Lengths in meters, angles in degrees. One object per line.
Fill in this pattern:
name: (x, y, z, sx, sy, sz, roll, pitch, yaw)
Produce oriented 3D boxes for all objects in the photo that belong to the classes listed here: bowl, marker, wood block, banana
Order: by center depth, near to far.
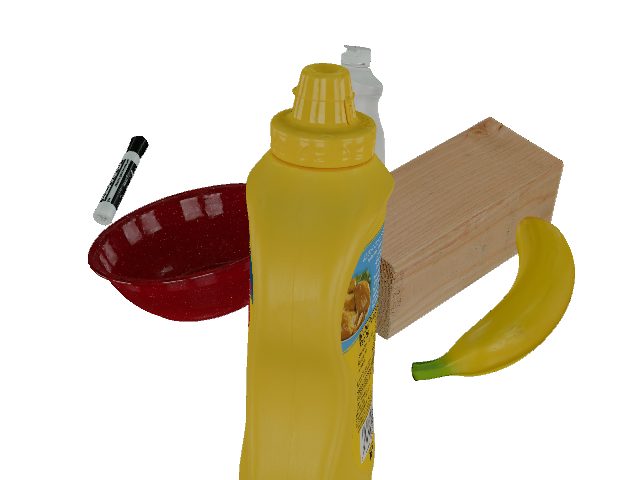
banana: (0.131, 0.033, 0.702, 0.070, 0.037, 0.197, 13, 34, 28)
bowl: (-0.088, 0.014, 0.801, 0.162, 0.055, 0.162, -11, 25, 5)
wood block: (0.104, -0.015, 0.932, 0.205, 0.090, 0.091, -30, 51, -30)
marker: (-0.200, -0.064, 1.077, 0.020, 0.121, 0.020, 9, -43, 8)

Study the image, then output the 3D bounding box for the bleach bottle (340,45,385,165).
bleach bottle: (0.031, -0.080, 1.143, 0.103, 0.251, 0.067, 18, 18, 37)

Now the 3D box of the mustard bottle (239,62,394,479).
mustard bottle: (-0.002, 0.022, 0.440, 0.058, 0.192, 0.096, 8, 25, 11)
